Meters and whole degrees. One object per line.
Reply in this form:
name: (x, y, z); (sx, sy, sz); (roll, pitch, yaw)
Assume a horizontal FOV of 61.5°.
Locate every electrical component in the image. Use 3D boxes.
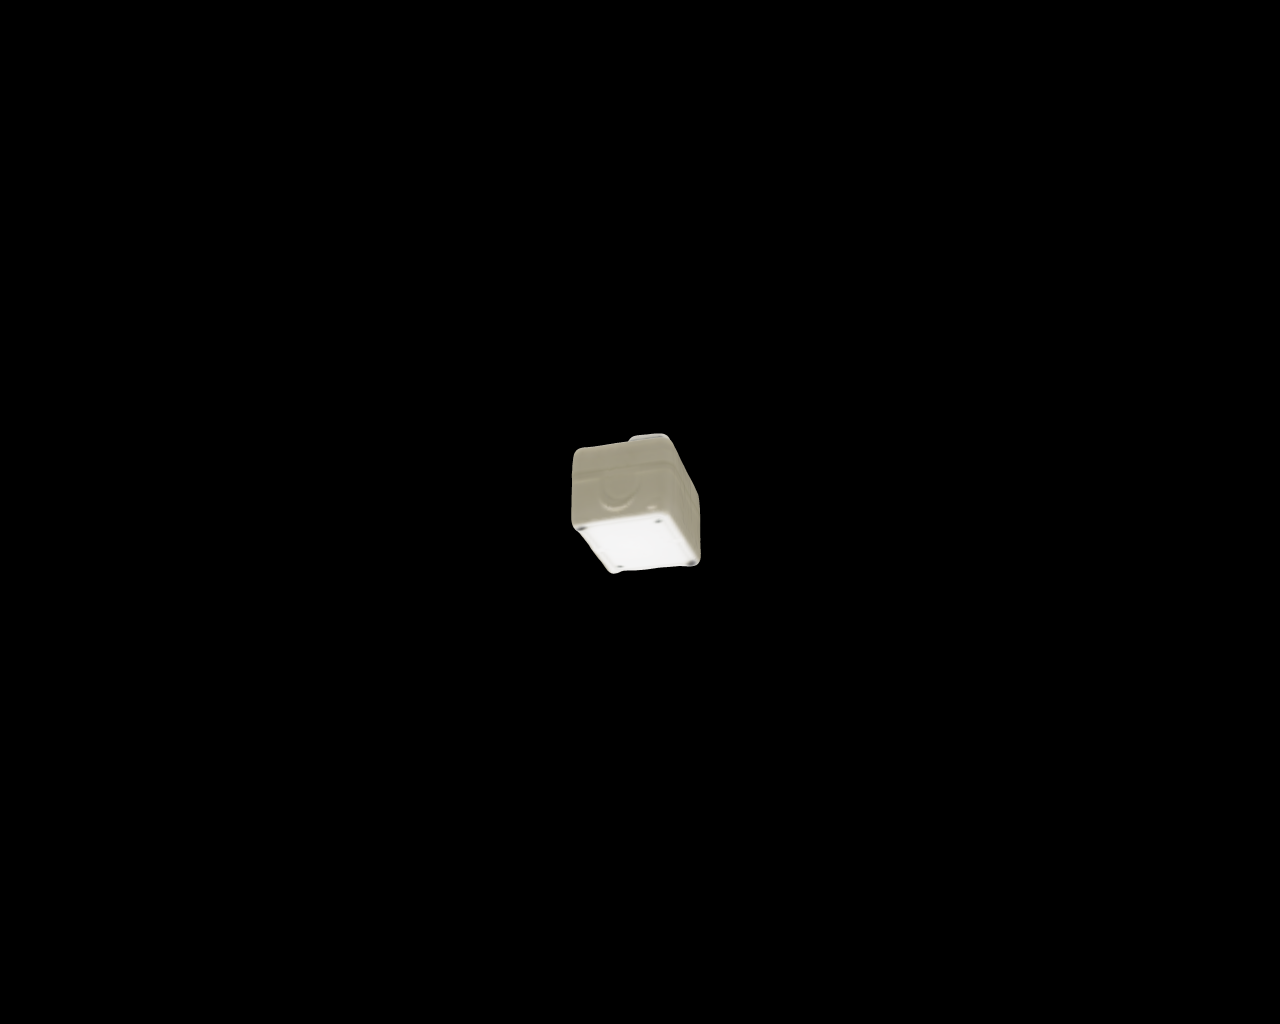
electrical component: (0.001, -0.003, 0.650); (0.062, 0.061, 0.096); (-7, -27, 14)
